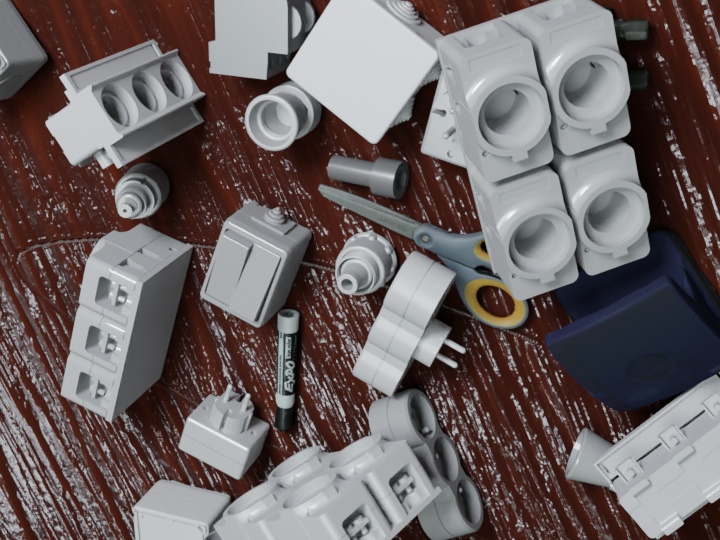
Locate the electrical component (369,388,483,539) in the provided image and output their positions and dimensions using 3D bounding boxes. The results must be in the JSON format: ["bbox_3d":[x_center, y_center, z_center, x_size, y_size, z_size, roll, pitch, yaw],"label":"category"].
[{"bbox_3d":[0.044,0.174,0.933,0.074,0.052,0.138,-23,101,28],"label":"electrical component"}]

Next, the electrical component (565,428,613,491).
[{"bbox_3d":[0.205,0.160,0.871,0.065,0.044,0.044,22,118,6],"label":"electrical component"}]

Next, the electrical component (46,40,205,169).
[{"bbox_3d":[-0.187,-0.129,0.855,0.063,0.121,0.078,-26,101,31],"label":"electrical component"}]

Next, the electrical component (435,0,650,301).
[{"bbox_3d":[0.130,-0.080,0.739,0.105,0.060,0.186,-19,119,-2],"label":"electrical component"}]

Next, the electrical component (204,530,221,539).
[{"bbox_3d":[-0.108,0.288,0.992,0.079,0.043,0.077,13,114,20],"label":"electrical component"}]

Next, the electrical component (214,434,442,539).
[{"bbox_3d":[-0.035,0.199,0.907,0.186,0.105,0.060,-23,100,53],"label":"electrical component"}]

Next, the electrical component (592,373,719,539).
[{"bbox_3d":[0.250,0.143,0.810,0.121,0.063,0.078,-40,94,10],"label":"electrical component"}]

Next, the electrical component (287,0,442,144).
[{"bbox_3d":[0.008,-0.159,0.807,0.100,0.048,0.099,39,120,2],"label":"electrical component"}]

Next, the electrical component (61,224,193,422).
[{"bbox_3d":[-0.212,0.044,0.958,0.062,0.089,0.150,24,119,10],"label":"electrical component"}]

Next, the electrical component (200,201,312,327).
[{"bbox_3d":[-0.087,-0.009,0.902,0.062,0.061,0.096,28,119,9],"label":"electrical component"}]

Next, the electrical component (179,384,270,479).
[{"bbox_3d":[-0.120,0.138,0.986,0.066,0.047,0.076,26,120,9],"label":"electrical component"}]

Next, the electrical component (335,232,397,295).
[{"bbox_3d":[0.000,0.000,0.871,0.048,0.062,0.048,8,115,18],"label":"electrical component"}]

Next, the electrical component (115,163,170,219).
[{"bbox_3d":[-0.189,-0.063,0.913,0.040,0.078,0.040,2,113,4],"label":"electrical component"}]

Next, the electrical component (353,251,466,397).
[{"bbox_3d":[0.050,0.054,0.868,0.074,0.052,0.138,30,133,8],"label":"electrical component"}]

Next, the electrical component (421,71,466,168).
[{"bbox_3d":[0.075,-0.115,0.783,0.047,0.075,0.083,20,118,13],"label":"electrical component"}]

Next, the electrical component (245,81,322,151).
[{"bbox_3d":[-0.059,-0.122,0.845,0.045,0.055,0.045,8,115,18],"label":"electrical component"}]

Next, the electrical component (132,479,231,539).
[{"bbox_3d":[-0.163,0.248,1.043,0.096,0.061,0.061,9,115,18],"label":"electrical component"}]

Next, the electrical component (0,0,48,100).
[{"bbox_3d":[-0.322,-0.199,0.918,0.062,0.061,0.096,-35,88,30],"label":"electrical component"}]
